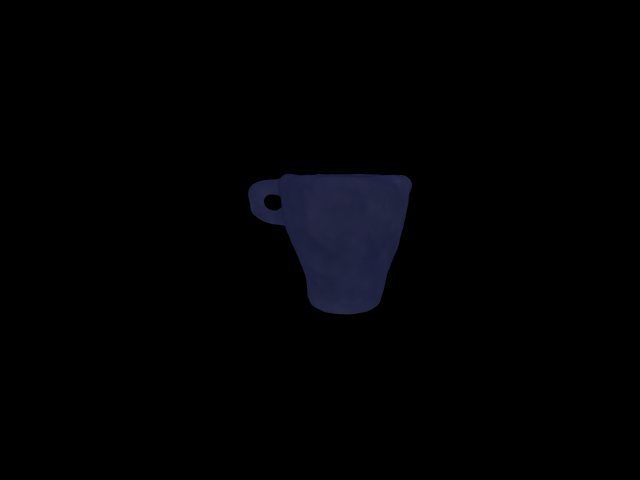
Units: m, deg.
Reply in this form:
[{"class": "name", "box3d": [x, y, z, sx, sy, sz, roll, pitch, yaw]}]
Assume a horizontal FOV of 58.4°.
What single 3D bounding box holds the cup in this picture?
[{"class": "cup", "box3d": [0.004, 0.001, 0.400, 0.117, 0.095, 0.092, 2, 7, 18]}]
